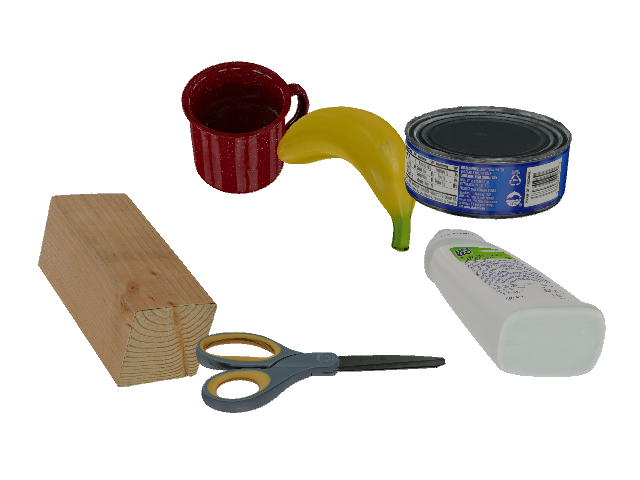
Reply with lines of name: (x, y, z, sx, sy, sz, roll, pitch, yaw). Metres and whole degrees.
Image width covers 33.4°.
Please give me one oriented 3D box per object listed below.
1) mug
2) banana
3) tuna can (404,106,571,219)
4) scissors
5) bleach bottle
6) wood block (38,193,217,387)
mug: (-0.062, -0.101, 0.938, 0.117, 0.093, 0.081, -27, -33, -21)
banana: (0.018, -0.061, 0.752, 0.037, 0.070, 0.198, 22, 11, -31)
tuna can: (0.087, -0.042, 0.560, 0.086, 0.034, 0.086, 0, 24, 0)
scissors: (-0.007, 0.110, 0.848, 0.202, 0.016, 0.096, 7, 35, 11)
bleach bottle: (0.167, 0.044, 1.015, 0.102, 0.068, 0.251, 2, 20, -14)
wood block: (-0.199, 0.043, 1.076, 0.090, 0.091, 0.206, -4, 35, -38)
